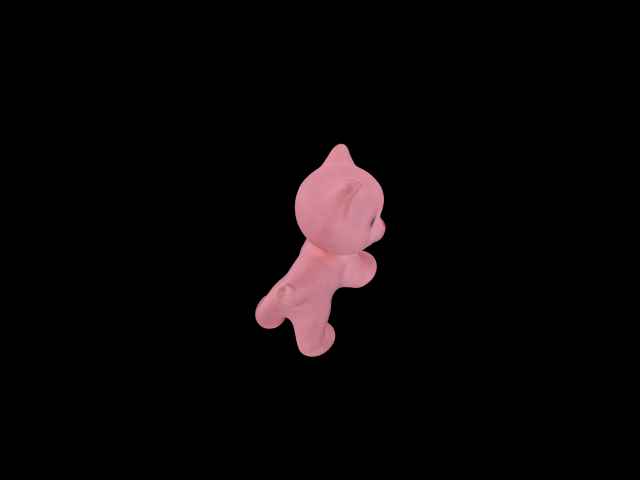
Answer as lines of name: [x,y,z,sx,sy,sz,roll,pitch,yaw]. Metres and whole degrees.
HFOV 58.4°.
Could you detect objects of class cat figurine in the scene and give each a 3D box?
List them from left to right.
cat figurine: [0.004,0.001,0.400,0.067,0.118,0.128,25,63,14]
